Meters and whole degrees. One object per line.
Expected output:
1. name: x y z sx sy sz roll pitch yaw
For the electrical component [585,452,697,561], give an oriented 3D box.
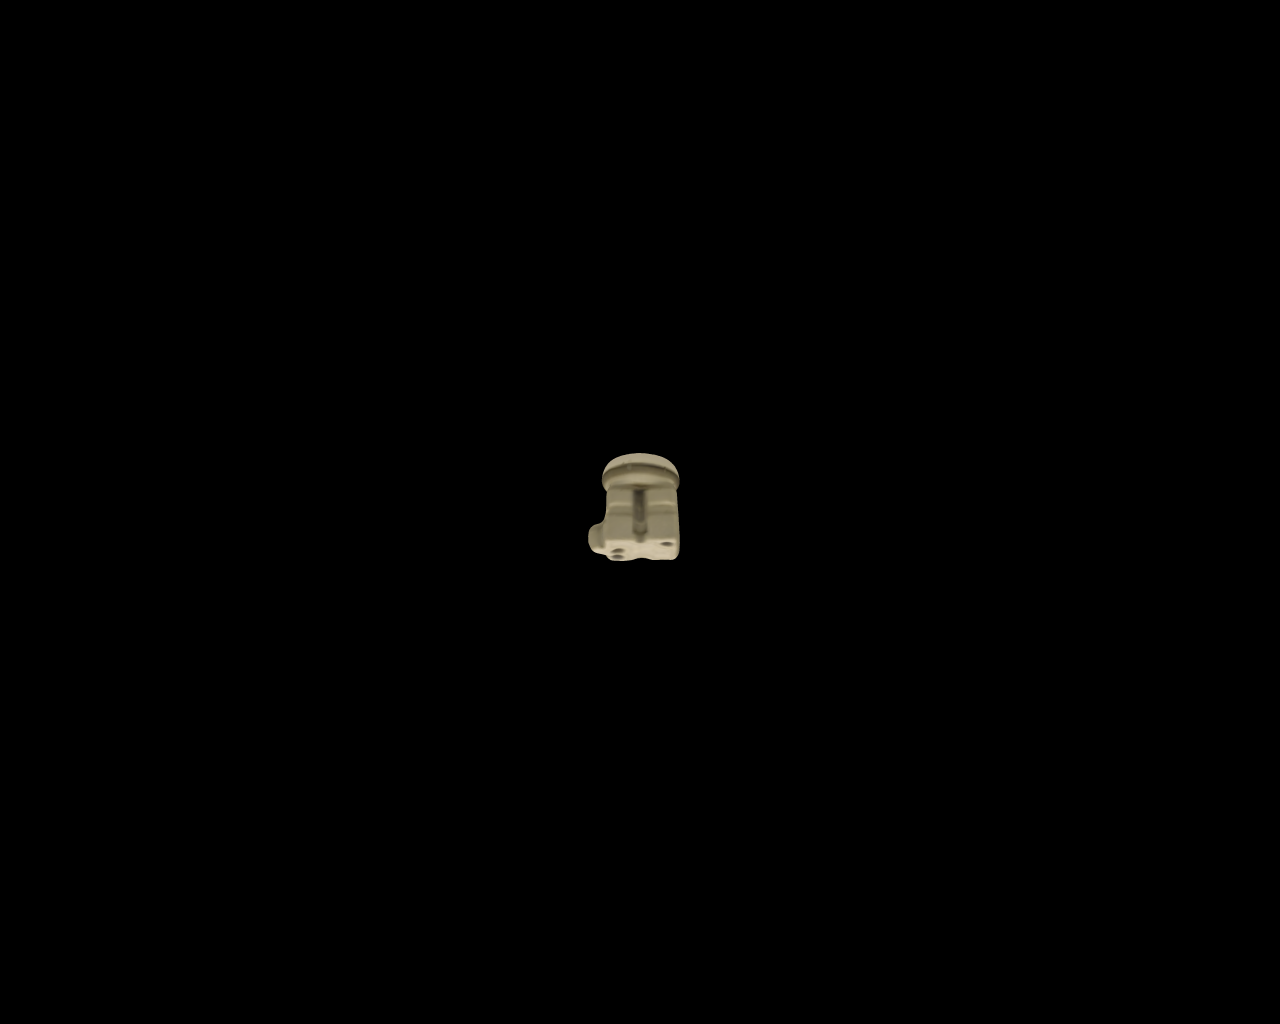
1. electrical component: 0.001 -0.003 0.650 0.066 0.055 0.048 0 -24 0
